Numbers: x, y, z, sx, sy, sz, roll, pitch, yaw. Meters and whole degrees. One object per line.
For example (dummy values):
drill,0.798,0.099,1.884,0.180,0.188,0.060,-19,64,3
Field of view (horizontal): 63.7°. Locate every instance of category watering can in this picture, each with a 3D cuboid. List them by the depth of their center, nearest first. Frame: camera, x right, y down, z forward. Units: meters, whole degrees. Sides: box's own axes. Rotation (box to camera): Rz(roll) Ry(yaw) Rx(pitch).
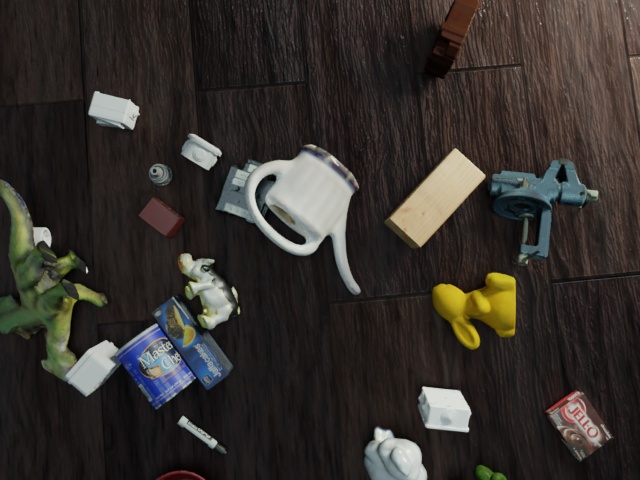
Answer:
watering can,0.003,-0.055,1.097,0.344,0.104,0.227,40,75,-19

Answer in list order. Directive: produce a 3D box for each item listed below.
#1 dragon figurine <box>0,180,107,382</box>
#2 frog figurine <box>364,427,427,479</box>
dragon figurine,-0.607,0.104,1.057,0.242,0.123,0.409,-33,94,8
frog figurine,0.154,0.452,1.027,0.137,0.159,0.123,44,88,2
